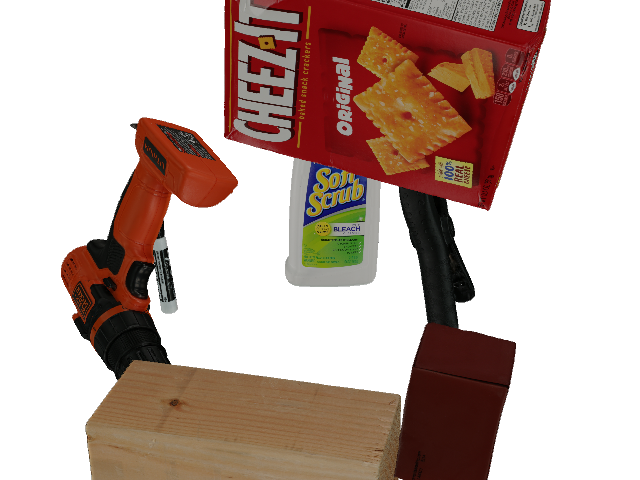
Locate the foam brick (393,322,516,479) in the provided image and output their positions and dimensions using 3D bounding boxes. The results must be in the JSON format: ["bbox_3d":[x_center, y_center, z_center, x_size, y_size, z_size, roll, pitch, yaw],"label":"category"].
[{"bbox_3d":[0.075,0.094,0.594,0.053,0.078,0.051,13,28,10],"label":"foam brick"}]

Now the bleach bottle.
[{"bbox_3d":[0.011,-0.077,1.099,0.102,0.251,0.068,-1,25,2],"label":"bleach bottle"}]

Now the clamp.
[{"bbox_3d":[0.096,0.002,0.918,0.039,0.171,0.120,-16,19,15],"label":"clamp"}]

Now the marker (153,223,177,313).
[{"bbox_3d":[-0.176,0.024,1.186,0.020,0.121,0.020,-5,25,2],"label":"marker"}]

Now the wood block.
[{"bbox_3d":[-0.051,0.156,0.767,0.206,0.090,0.090,6,27,13],"label":"wood block"}]

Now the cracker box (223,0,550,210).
[{"bbox_3d":[0.040,-0.120,0.764,0.214,0.072,0.164,15,-38,7],"label":"cracker box"}]

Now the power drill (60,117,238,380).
[{"bbox_3d":[-0.137,0.011,0.852,0.057,0.188,0.185,13,24,-42],"label":"power drill"}]
